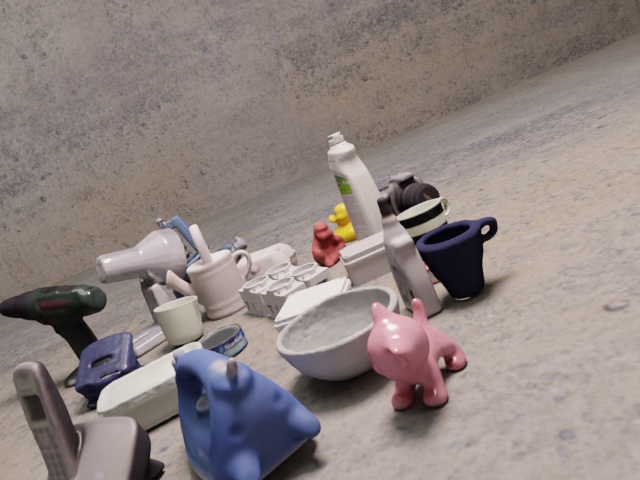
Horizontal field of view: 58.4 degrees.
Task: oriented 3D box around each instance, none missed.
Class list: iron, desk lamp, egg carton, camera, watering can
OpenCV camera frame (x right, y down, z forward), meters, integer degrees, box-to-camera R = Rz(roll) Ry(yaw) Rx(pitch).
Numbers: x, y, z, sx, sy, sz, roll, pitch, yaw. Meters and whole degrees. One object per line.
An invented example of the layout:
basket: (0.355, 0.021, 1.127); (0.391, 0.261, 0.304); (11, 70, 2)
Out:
iron: (-0.117, 0.177, 0.638); (0.119, 0.141, 0.257); (-32, 15, -32)
desk lamp: (-0.364, 0.102, 1.213); (0.204, 0.214, 0.117); (-34, 17, -38)
egg carton: (-0.125, 0.064, 1.276); (0.150, 0.069, 0.107); (-20, 13, 17)
camera: (0.193, -0.095, 1.286); (0.143, 0.101, 0.136); (-27, 13, -16)
watering can: (-0.232, 0.062, 1.188); (0.173, 0.194, 0.100); (-31, 15, -28)

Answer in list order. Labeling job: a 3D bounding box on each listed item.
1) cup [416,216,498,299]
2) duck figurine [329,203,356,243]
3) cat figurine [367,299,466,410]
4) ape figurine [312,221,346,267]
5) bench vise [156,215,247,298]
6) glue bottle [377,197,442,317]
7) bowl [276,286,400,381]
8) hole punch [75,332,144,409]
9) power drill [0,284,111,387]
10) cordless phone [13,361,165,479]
cup: (0.202, 0.026, 0.794); (0.118, 0.095, 0.091); (-25, 13, -5)
duck figurine: (0.069, -0.047, 1.345); (0.104, 0.086, 0.078); (-16, 15, 29)
cat figurine: (0.093, 0.109, 0.598); (0.067, 0.118, 0.128); (-15, 16, 33)
ape figurine: (0.011, 0.004, 1.224); (0.078, 0.092, 0.076); (-25, 13, -8)
bench vise: (-0.289, 0.023, 1.387); (0.207, 0.220, 0.121); (-26, 13, -12)
glue bottle: (0.115, 0.020, 0.793); (0.037, 0.173, 0.078); (-26, 13, -10)
bowl: (0.033, 0.128, 0.725); (0.167, 0.075, 0.167); (-22, 13, 6)
hole punch: (-0.369, 0.225, 1.003); (0.108, 0.091, 0.101); (-23, 13, 3)
power drill: (-0.514, 0.185, 1.155); (0.229, 0.208, 0.076); (-20, 14, 16)
cordless phone: (-0.277, 0.219, 0.653); (0.147, 0.185, 0.094); (-17, 15, 27)
